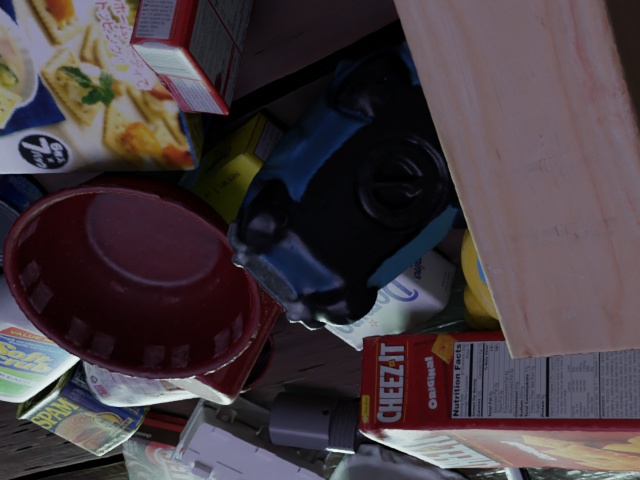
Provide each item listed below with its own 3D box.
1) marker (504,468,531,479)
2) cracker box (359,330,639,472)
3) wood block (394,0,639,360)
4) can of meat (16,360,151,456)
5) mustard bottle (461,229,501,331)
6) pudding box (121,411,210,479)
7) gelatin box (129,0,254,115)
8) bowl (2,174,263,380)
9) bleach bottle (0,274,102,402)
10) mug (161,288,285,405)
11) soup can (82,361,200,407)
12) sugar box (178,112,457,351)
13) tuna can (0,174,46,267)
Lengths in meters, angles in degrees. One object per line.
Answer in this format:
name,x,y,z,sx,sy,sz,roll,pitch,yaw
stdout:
marker,0.161,0.189,0.874,0.020,0.020,0.121,-1,137,23
cracker box,0.154,0.111,0.704,0.214,0.072,0.164,-5,158,25
wood block,0.111,-0.059,0.493,0.090,0.090,0.206,-9,112,30
can of meat,-0.205,0.141,0.937,0.083,0.057,0.102,33,139,-21
mustard bottle,0.139,0.003,0.632,0.096,0.058,0.192,28,140,-7
pudding box,-0.134,0.208,0.999,0.090,0.039,0.113,12,141,8
gelatin box,-0.063,-0.113,0.543,0.030,0.073,0.089,7,167,13
bowl,-0.110,0.014,0.664,0.162,0.055,0.162,5,132,6
bleach bottle,-0.222,0.060,0.809,0.102,0.068,0.251,26,150,-19
mug,-0.074,0.069,0.759,0.093,0.081,0.117,12,157,38
soup can,-0.129,0.094,0.841,0.102,0.068,0.068,-12,132,33
sugar box,-0.005,0.001,0.699,0.176,0.048,0.094,38,138,-20
tuna can,-0.239,-0.020,0.778,0.086,0.033,0.086,11,140,9
